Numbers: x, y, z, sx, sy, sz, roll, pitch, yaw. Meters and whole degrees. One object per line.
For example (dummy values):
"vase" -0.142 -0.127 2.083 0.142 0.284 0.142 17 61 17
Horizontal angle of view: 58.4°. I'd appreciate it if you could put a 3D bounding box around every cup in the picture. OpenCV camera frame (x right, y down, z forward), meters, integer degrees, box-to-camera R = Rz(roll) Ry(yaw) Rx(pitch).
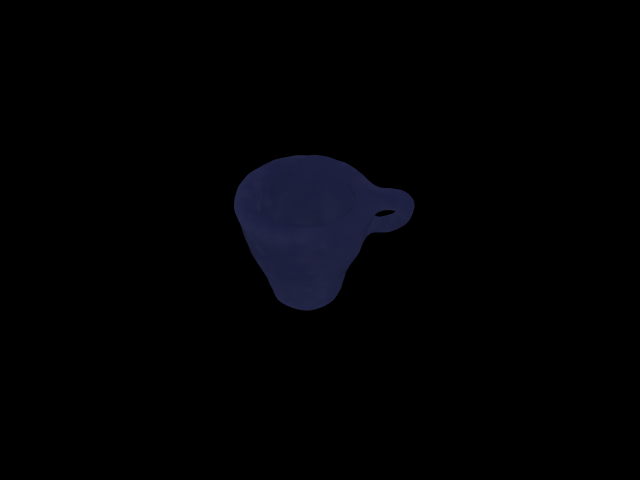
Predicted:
"cup" 0.004 0.001 0.400 0.118 0.095 0.091 -2 43 -2
